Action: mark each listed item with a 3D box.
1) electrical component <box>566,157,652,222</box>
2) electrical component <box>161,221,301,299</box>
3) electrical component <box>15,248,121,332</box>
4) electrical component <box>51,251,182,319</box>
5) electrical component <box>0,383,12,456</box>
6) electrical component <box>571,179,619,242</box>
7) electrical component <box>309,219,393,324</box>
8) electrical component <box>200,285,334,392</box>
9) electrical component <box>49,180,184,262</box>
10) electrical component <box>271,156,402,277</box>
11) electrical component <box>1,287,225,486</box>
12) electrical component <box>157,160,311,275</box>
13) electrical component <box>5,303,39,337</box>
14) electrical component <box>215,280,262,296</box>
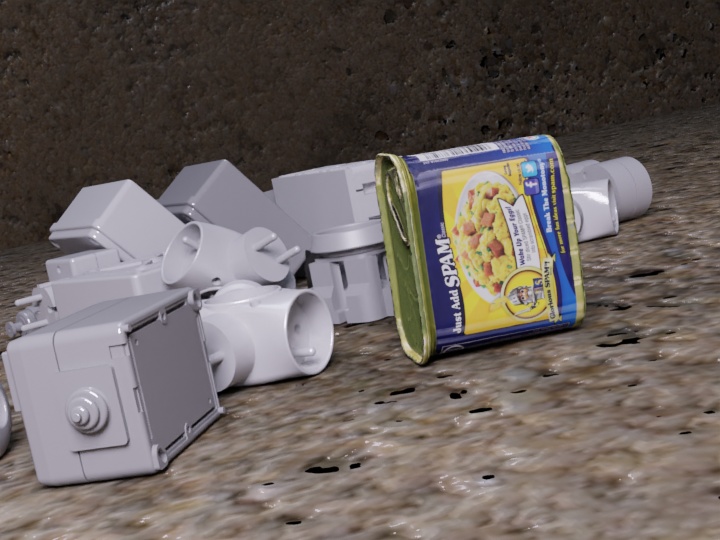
[{"bbox_3d":[0.174,-0.062,0.917,0.074,0.052,0.138,-15,8,-28],"label":"electrical component"},{"bbox_3d":[-0.071,-0.002,0.679,0.077,0.044,0.079,29,-42,-34],"label":"electrical component"},{"bbox_3d":[-0.214,0.024,0.787,0.077,0.065,0.047,-17,9,-38],"label":"electrical component"},{"bbox_3d":[-0.138,0.020,0.746,0.109,0.056,0.109,-4,10,45],"label":"electrical component"},{"bbox_3d":[-0.196,0.071,0.495,0.062,0.048,0.048,-17,7,5],"label":"electrical component"},{"bbox_3d":[0.152,-0.040,0.815,0.077,0.043,0.079,-8,8,21],"label":"electrical component"},{"bbox_3d":[0.000,0.000,0.685,0.078,0.057,0.058,-5,9,38],"label":"electrical component"},{"bbox_3d":[-0.066,0.038,0.543,0.077,0.044,0.079,-7,9,32],"label":"electrical component"},{"bbox_3d":[-0.182,-0.018,0.875,0.109,0.109,0.056,0,53,56],"label":"electrical component"},{"bbox_3d":[-0.009,-0.042,0.895,0.062,0.089,0.150,-15,8,-25],"label":"electrical component"},{"bbox_3d":[-0.105,0.049,0.450,0.061,0.061,0.096,-9,7,13],"label":"electrical component"},{"bbox_3d":[-0.107,-0.036,0.899,0.056,0.109,0.109,-54,23,-16],"label":"electrical component"},{"bbox_3d":[-0.237,0.036,0.837,0.040,0.040,0.078,-4,11,46],"label":"electrical component"},{"bbox_3d":[-0.071,0.030,0.636,0.040,0.040,0.046,-11,13,2],"label":"electrical component"}]
